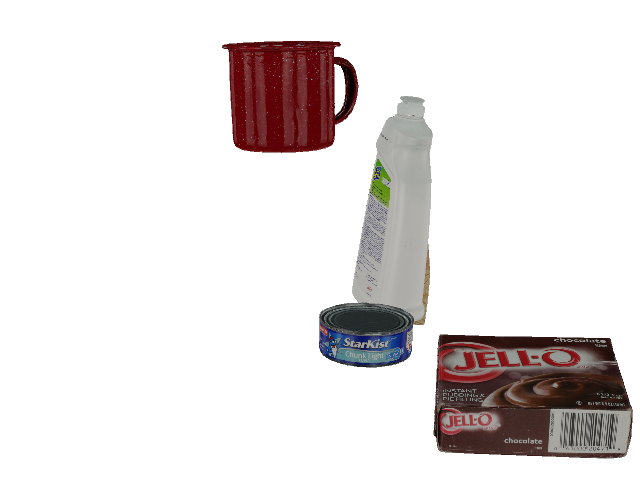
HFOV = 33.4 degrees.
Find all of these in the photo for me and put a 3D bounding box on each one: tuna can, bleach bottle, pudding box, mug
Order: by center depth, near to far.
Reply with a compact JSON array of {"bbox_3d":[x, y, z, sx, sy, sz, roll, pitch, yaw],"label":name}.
[{"bbox_3d":[0.127,0.093,0.656,0.113,0.039,0.090,2,23,6],"label":"pudding box"},{"bbox_3d":[-0.020,-0.116,0.849,0.117,0.081,0.093,-10,16,-35],"label":"mug"},{"bbox_3d":[0.041,0.085,0.966,0.086,0.034,0.086,1,14,-1],"label":"tuna can"},{"bbox_3d":[0.092,-0.038,1.231,0.068,0.251,0.103,-2,22,-24],"label":"bleach bottle"}]

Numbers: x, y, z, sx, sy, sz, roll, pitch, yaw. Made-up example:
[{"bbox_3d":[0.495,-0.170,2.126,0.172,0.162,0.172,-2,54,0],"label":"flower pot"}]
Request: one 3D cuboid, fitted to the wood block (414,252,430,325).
[{"bbox_3d":[0.112,0.036,1.584,0.091,0.090,0.206,4,24,2],"label":"wood block"}]
